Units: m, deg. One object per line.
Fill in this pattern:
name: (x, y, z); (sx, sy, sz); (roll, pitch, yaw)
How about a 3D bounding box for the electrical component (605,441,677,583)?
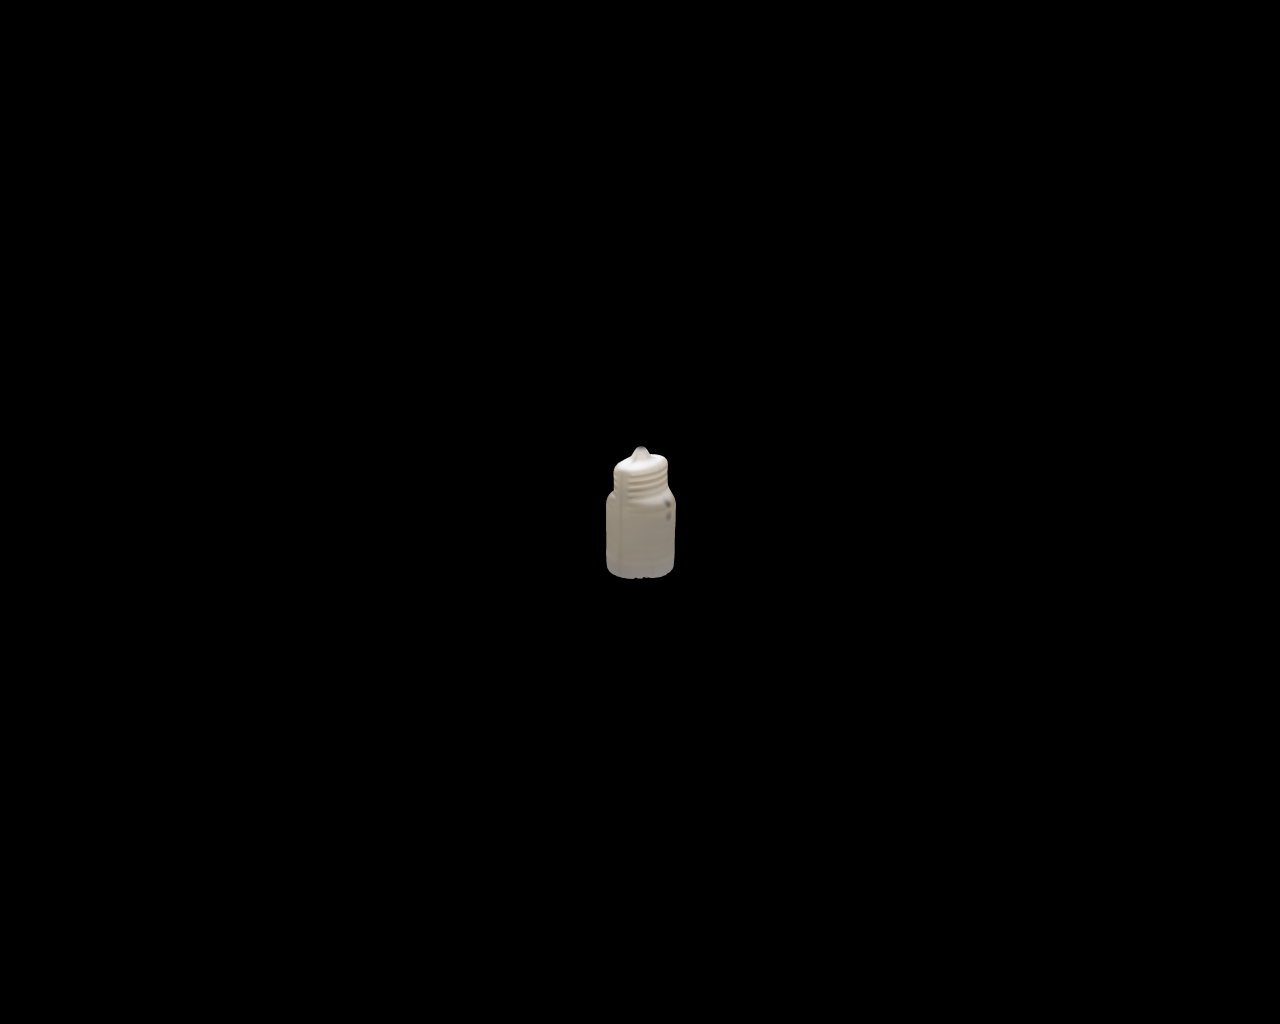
electrical component: (0.001, -0.003, 0.650); (0.043, 0.080, 0.043); (0, 19, 0)
